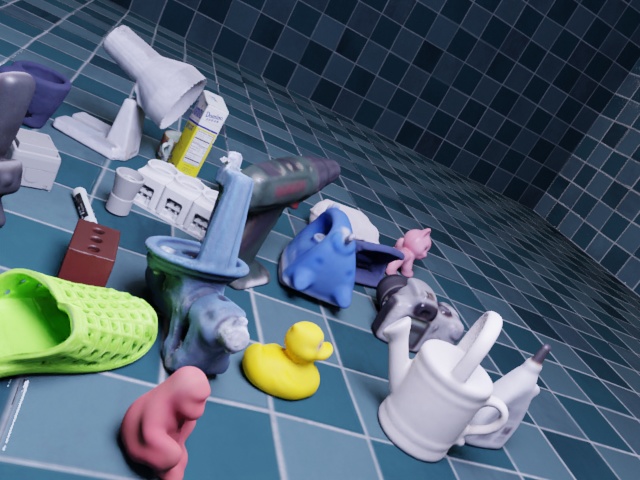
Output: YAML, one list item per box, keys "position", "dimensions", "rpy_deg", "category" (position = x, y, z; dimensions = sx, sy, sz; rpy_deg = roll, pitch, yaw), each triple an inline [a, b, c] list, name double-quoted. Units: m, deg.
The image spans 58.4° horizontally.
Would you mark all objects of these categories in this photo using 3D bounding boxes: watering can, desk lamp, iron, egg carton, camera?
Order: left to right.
- position: [-0.329, -0.249, 1.010]
  dimensions: [0.203, 0.213, 0.118]
  rpy_deg: [28, 20, -3]
  category: "desk lamp"
- position: [0.009, 0.003, 0.973]
  dimensions: [0.119, 0.141, 0.258]
  rpy_deg: [24, 20, -16]
  category: "iron"
- position: [0.051, -0.027, 1.213]
  dimensions: [0.151, 0.069, 0.107]
  rpy_deg: [17, 23, -32]
  category: "egg carton"
- position: [0.159, 0.114, 0.974]
  dimensions: [0.143, 0.100, 0.136]
  rpy_deg: [22, 21, -21]
  category: "camera"
- position: [0.154, 0.164, 0.703]
  dimensions: [0.173, 0.194, 0.101]
  rpy_deg: [26, 20, -9]
  category: "watering can"

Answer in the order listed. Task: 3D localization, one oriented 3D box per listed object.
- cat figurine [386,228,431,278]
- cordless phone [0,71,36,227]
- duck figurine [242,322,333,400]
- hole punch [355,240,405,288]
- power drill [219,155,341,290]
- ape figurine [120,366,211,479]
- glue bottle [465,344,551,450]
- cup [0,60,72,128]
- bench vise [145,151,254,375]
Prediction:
- position: [0.190, 0.017, 1.227]
  dimensions: [0.067, 0.117, 0.128]
  rpy_deg: [42, 23, 30]
  category: "cat figurine"
- position: [-0.385, -0.102, 0.614]
  dimensions: [0.094, 0.185, 0.148]
  rpy_deg: [31, 20, 3]
  category: "cordless phone"
- position: [-0.033, 0.134, 0.678]
  dimensions: [0.105, 0.086, 0.077]
  rpy_deg: [19, 22, -27]
  category: "duck figurine"
- position: [0.090, 0.029, 1.099]
  dimensions: [0.109, 0.091, 0.100]
  rpy_deg: [15, 24, -36]
  category: "hole punch"
- position: [-0.075, -0.034, 0.847]
  dimensions: [0.075, 0.208, 0.230]
  rpy_deg: [37, 21, 21]
  category: "power drill"
- position: [-0.126, 0.151, 0.497]
  dimensions: [0.076, 0.092, 0.078]
  rpy_deg: [34, 20, 13]
  category: "ape figurine"
- position: [0.258, 0.208, 0.772]
  dimensions: [0.078, 0.173, 0.037]
  rpy_deg: [19, 22, -27]
  category: "glue bottle"
- position: [-0.481, -0.237, 0.945]
  dimensions: [0.091, 0.095, 0.118]
  rpy_deg: [38, 21, 23]
  category: "cup"
- position: [-0.108, 0.026, 0.637]
  dimensions: [0.206, 0.219, 0.122]
  rpy_deg: [41, 22, 29]
  category: "bench vise"
